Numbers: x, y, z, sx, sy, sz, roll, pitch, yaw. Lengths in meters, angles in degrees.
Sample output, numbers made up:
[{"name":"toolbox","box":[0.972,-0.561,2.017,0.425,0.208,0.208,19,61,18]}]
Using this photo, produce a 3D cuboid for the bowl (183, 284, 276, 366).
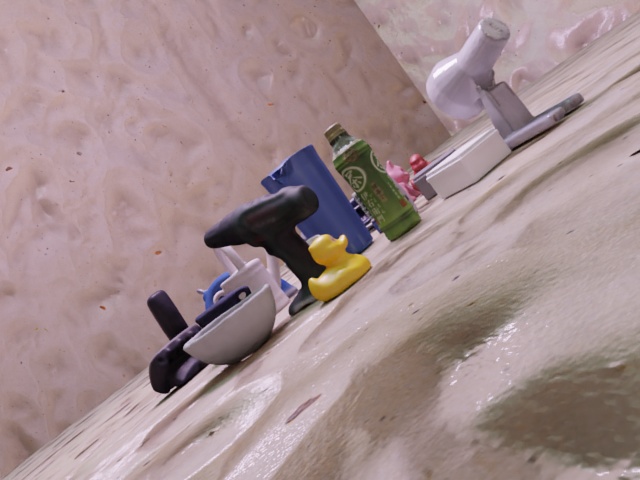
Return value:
[{"name":"bowl","box":[-0.128,0.147,0.912,0.167,0.075,0.167,-36,2,2]}]

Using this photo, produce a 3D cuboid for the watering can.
[{"name":"watering can","box":[-0.155,0.078,1.215,0.173,0.194,0.100,-39,3,-42]}]

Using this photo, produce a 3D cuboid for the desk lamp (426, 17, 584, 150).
[{"name":"desk lamp","box":[0.310,-0.269,1.012,0.118,0.213,0.203,-38,3,-28]}]

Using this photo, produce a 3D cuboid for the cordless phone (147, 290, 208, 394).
[{"name":"cordless phone","box":[-0.315,0.204,1.169,0.094,0.185,0.148,-35,3,36]}]

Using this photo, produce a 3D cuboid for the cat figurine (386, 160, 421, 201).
[{"name":"cat figurine","box":[0.193,-0.143,1.441,0.067,0.118,0.128,-35,3,26]}]

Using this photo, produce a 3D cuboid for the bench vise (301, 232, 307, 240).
[{"name":"bench vise","box":[-0.011,-0.060,1.539,0.121,0.220,0.207,-36,2,6]}]

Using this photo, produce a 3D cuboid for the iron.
[{"name":"iron","box":[-0.178,0.122,1.336,0.258,0.141,0.119,-35,3,30]}]

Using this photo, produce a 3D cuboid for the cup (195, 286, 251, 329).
[{"name":"cup","box":[-0.164,0.152,1.091,0.118,0.095,0.091,-37,2,-9]}]

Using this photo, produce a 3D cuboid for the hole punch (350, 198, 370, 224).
[{"name":"hole punch","box":[0.119,-0.086,1.745,0.109,0.091,0.101,-37,2,-7]}]

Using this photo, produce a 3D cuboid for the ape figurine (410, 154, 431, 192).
[{"name":"ape figurine","box":[0.250,-0.167,1.397,0.077,0.092,0.076,-34,3,40]}]

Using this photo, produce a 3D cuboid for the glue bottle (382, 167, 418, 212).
[{"name":"glue bottle","box":[0.120,-0.107,1.111,0.037,0.173,0.078,-34,3,39]}]

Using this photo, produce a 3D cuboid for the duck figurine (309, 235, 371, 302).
[{"name":"duck figurine","box":[0.016,0.035,0.869,0.105,0.086,0.077,-38,3,-26]}]

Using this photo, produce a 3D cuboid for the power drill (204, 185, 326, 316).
[{"name":"power drill","box":[-0.072,0.019,0.982,0.229,0.208,0.076,-35,3,28]}]
